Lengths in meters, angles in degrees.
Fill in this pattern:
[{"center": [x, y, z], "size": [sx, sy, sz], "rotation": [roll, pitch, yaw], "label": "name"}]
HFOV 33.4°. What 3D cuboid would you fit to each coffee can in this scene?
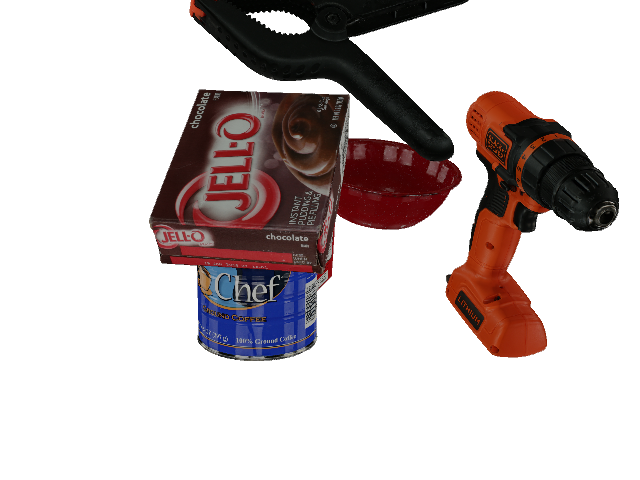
[{"center": [-0.052, 0.015, 0.886], "size": [0.103, 0.140, 0.103], "rotation": [1, 18, 0], "label": "coffee can"}]

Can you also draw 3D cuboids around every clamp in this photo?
[{"center": [0.010, -0.138, 0.756], "size": [0.210, 0.164, 0.036], "rotation": [8, -30, -6], "label": "clamp"}]

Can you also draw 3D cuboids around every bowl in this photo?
[{"center": [0.062, -0.054, 1.104], "size": [0.162, 0.055, 0.162], "rotation": [5, 23, -3], "label": "bowl"}]

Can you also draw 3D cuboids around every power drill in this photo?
[{"center": [0.161, -0.004, 0.841], "size": [0.057, 0.188, 0.184], "rotation": [-3, 31, -18], "label": "power drill"}]

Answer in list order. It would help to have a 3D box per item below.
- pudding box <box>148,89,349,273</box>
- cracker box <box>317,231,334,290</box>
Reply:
[{"center": [-0.034, -0.035, 0.582], "size": [0.090, 0.039, 0.113], "rotation": [4, 44, 9], "label": "pudding box"}, {"center": [-0.067, -0.052, 1.303], "size": [0.164, 0.214, 0.072], "rotation": [15, 32, 20], "label": "cracker box"}]
